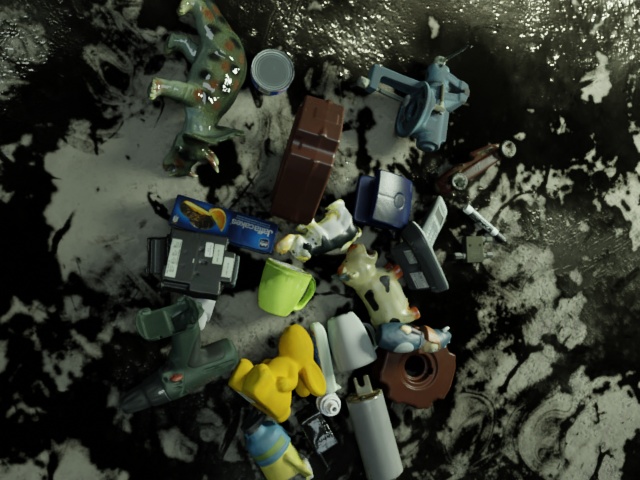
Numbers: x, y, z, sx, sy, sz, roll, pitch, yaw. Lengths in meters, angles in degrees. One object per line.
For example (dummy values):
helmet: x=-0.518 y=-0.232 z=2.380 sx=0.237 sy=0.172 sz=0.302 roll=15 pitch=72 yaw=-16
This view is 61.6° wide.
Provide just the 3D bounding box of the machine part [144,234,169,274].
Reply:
machine part: x=-0.260 y=0.031 z=1.026 sx=0.139 sy=0.039 sz=0.084 roll=4 pitch=82 yaw=-12

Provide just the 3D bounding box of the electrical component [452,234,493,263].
electrical component: x=0.334 y=0.018 z=1.175 sx=0.094 sy=0.021 sz=0.063 roll=-2 pitch=88 yaw=-13

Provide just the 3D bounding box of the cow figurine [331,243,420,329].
cow figurine: x=0.107 y=0.097 z=1.089 sx=0.127 sy=0.085 sz=0.194 roll=-27 pitch=99 yaw=-14

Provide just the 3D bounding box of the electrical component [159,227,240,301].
electrical component: x=-0.216 y=0.047 z=0.976 sx=0.134 sy=0.058 sz=0.115 roll=12 pitch=73 yaw=-11

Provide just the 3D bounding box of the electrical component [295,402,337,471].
electrical component: x=0.000 y=0.387 z=1.054 sx=0.048 sy=0.075 sz=0.119 roll=-30 pitch=91 yaw=-13

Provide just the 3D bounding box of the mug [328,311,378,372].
mug: x=0.068 y=0.196 z=1.079 sx=0.109 sy=0.081 sz=0.107 roll=-19 pitch=86 yaw=-31

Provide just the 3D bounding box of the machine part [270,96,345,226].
machine part: x=-0.027 y=-0.146 z=0.989 sx=0.087 sy=0.201 sz=0.201 roll=15 pitch=40 yaw=-6

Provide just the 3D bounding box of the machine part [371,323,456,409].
machine part: x=0.196 y=0.262 z=1.116 sx=0.179 sy=0.056 sz=0.179 roll=0 pitch=88 yaw=-14

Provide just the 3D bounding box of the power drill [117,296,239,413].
power drill: x=-0.265 y=0.208 z=0.953 sx=0.232 sy=0.086 sz=0.207 roll=-18 pitch=128 yaw=-17

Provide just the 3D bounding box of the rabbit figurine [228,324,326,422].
rabbit figurine: x=-0.063 y=0.248 z=1.029 sx=0.162 sy=0.122 sz=0.173 roll=38 pitch=61 yaw=-12

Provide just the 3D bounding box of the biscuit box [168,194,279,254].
biscuit box: x=-0.184 y=-0.028 z=1.034 sx=0.203 sy=0.059 sz=0.062 roll=17 pitch=84 yaw=-13

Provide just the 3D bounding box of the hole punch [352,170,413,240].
hole punch: x=0.138 y=-0.079 z=1.101 sx=0.116 sy=0.092 sz=0.142 roll=10 pitch=82 yaw=-17

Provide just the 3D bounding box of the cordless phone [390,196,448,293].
cordless phone: x=0.236 y=0.006 z=1.126 sx=0.184 sy=0.089 sz=0.146 roll=-53 pitch=124 yaw=-39

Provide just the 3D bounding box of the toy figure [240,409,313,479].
toy figure: x=-0.087 y=0.413 z=1.031 sx=0.089 sy=0.082 sz=0.180 roll=-37 pitch=102 yaw=1

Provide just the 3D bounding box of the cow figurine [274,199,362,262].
cow figurine: x=-0.003 y=-0.002 z=1.068 sx=0.167 sy=0.068 sz=0.098 roll=-34 pitch=91 yaw=-13

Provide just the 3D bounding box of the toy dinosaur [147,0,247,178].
toy dinosaur: x=-0.207 y=-0.316 z=1.017 sx=0.192 sy=0.131 sz=0.404 roll=22 pitch=78 yaw=-24

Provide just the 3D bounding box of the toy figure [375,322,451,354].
toy figure: x=0.187 y=0.194 z=1.055 sx=0.154 sy=0.064 sz=0.058 roll=7 pitch=76 yaw=-11

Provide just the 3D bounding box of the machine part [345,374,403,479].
machine part: x=0.108 y=0.389 z=1.079 sx=0.079 sy=0.079 sz=0.243 roll=-15 pitch=93 yaw=-14

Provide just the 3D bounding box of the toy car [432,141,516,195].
toy car: x=0.327 y=-0.158 z=1.146 sx=0.202 sy=0.089 sz=0.053 roll=-33 pitch=94 yaw=-12

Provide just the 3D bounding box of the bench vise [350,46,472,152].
bench vise: x=0.190 y=-0.304 z=1.105 sx=0.240 sy=0.129 sz=0.223 roll=17 pitch=84 yaw=-18
